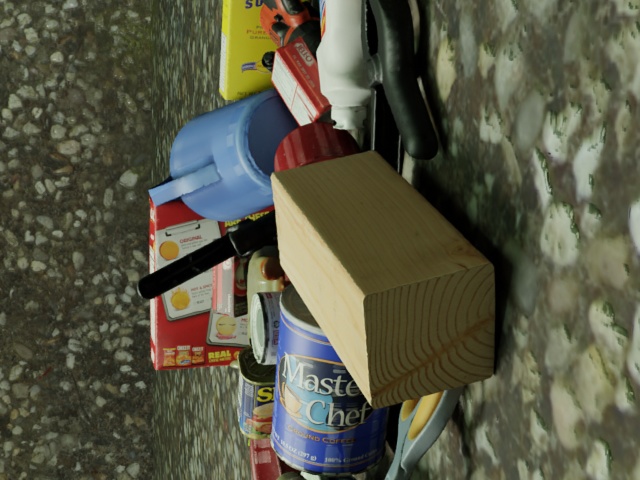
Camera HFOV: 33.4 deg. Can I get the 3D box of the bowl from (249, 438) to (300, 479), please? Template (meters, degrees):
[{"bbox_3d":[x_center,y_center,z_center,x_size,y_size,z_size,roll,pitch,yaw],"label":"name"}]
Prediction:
[{"bbox_3d":[-0.034,0.262,1.180,0.162,0.055,0.162,173,90,-74],"label":"bowl"}]

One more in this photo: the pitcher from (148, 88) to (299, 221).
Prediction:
[{"bbox_3d":[-0.082,-0.088,1.159,0.243,0.145,0.149,-8,61,69],"label":"pitcher"}]

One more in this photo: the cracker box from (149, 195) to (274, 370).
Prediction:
[{"bbox_3d":[-0.131,0.049,1.341,0.072,0.164,0.214,-146,56,-71],"label":"cracker box"}]

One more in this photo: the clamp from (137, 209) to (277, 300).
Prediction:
[{"bbox_3d":[-0.091,0.003,1.144,0.165,0.209,0.036,-24,94,32],"label":"clamp"}]

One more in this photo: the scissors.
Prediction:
[{"bbox_3d":[0.054,0.166,0.776,0.202,0.016,0.096,-63,8,11],"label":"scissors"}]

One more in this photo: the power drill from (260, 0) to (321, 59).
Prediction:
[{"bbox_3d":[-0.037,-0.252,1.036,0.185,0.057,0.187,51,165,54],"label":"power drill"}]

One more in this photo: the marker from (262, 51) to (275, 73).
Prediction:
[{"bbox_3d":[-0.031,-0.164,1.093,0.121,0.020,0.020,36,-134,-65],"label":"marker"}]

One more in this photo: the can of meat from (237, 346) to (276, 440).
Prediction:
[{"bbox_3d":[-0.035,0.157,1.105,0.057,0.102,0.084,-109,20,-52],"label":"can of meat"}]

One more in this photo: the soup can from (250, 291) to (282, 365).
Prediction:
[{"bbox_3d":[-0.009,0.079,0.987,0.069,0.102,0.068,178,90,-76],"label":"soup can"}]

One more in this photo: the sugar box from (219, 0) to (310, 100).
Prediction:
[{"bbox_3d":[-0.060,-0.244,1.179,0.048,0.093,0.176,-121,32,-62],"label":"sugar box"}]

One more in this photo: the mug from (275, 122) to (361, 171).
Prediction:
[{"bbox_3d":[0.006,-0.045,0.968,0.081,0.093,0.117,-104,-5,-56],"label":"mug"}]

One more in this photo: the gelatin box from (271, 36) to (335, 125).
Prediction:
[{"bbox_3d":[-0.013,-0.142,1.002,0.073,0.030,0.089,57,169,6],"label":"gelatin box"}]

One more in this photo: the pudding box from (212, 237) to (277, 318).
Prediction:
[{"bbox_3d":[-0.080,0.036,1.261,0.039,0.113,0.090,9,103,31],"label":"pudding box"}]

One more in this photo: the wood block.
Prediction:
[{"bbox_3d":[0.039,0.019,0.765,0.206,0.090,0.090,-127,28,-58],"label":"wood block"}]

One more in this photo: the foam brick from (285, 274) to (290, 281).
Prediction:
[{"bbox_3d":[-0.007,0.001,1.075,0.051,0.053,0.078,141,128,-72],"label":"foam brick"}]

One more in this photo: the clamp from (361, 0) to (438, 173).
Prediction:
[{"bbox_3d":[0.055,-0.126,0.851,0.120,0.039,0.171,135,131,-66],"label":"clamp"}]

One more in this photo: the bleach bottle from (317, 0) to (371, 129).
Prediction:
[{"bbox_3d":[0.027,-0.219,0.901,0.102,0.068,0.251,-122,31,-75],"label":"bleach bottle"}]

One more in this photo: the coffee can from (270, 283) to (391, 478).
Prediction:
[{"bbox_3d":[0.013,0.113,0.905,0.103,0.102,0.140,-119,31,-62],"label":"coffee can"}]
